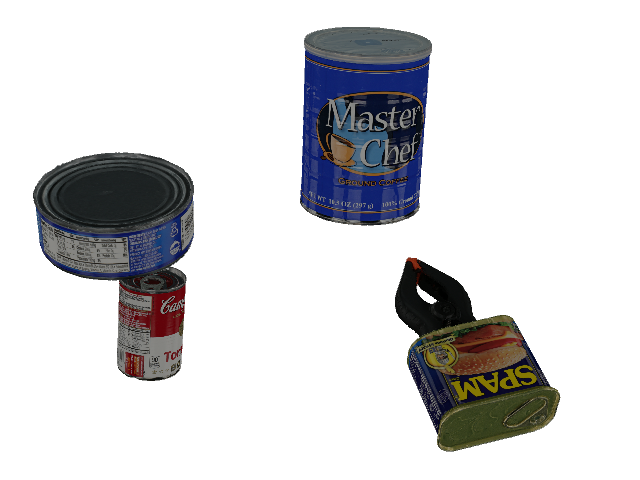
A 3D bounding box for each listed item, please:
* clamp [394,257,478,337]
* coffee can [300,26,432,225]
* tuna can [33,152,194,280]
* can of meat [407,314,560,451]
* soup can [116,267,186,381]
[{"bbox_3d":[0.135,0.084,1.079,0.120,0.171,0.039,1,-45,-19],"label":"clamp"},{"bbox_3d":[0.036,-0.096,0.880,0.103,0.140,0.103,2,23,-1],"label":"coffee can"},{"bbox_3d":[-0.112,-0.014,0.584,0.086,0.034,0.086,2,32,-1],"label":"tuna can"},{"bbox_3d":[0.129,0.114,0.868,0.102,0.057,0.084,-11,47,-12],"label":"can of meat"},{"bbox_3d":[-0.173,0.084,1.089,0.068,0.102,0.068,5,20,-2],"label":"soup can"}]
